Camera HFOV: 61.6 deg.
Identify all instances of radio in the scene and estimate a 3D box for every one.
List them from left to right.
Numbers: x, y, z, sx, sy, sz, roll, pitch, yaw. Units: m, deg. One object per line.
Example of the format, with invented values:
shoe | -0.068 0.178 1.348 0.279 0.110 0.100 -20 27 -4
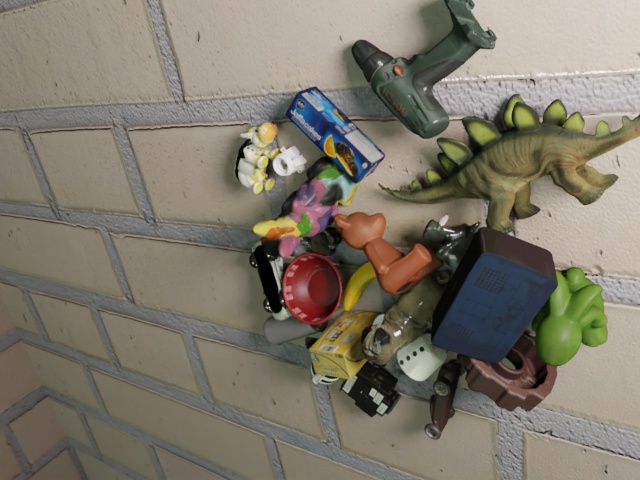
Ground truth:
radio | 0.282 0.099 0.888 0.131 0.073 0.229 18 131 2

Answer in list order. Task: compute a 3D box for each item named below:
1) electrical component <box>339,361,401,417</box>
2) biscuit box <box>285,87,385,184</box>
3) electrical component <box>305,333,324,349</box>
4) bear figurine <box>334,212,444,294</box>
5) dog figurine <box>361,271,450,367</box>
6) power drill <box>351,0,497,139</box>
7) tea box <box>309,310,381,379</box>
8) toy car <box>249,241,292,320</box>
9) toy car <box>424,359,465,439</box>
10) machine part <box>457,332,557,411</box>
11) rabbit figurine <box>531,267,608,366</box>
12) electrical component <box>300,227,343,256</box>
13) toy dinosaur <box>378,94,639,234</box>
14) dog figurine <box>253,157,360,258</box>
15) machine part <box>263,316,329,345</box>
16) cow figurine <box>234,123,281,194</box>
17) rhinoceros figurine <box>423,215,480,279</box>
electrical component | 0.125 0.359 1.296 0.134 0.058 0.114 36 133 14
biscuit box | 0.028 -0.203 1.037 0.203 0.059 0.062 45 133 6
electrical component | 0.018 0.263 1.272 0.119 0.075 0.047 9 131 -15
bear figurine | 0.127 0.004 1.046 0.132 0.120 0.196 -39 64 18
dog figurine | 0.171 0.150 1.049 0.121 0.190 0.172 32 129 17
power drill | 0.161 -0.296 0.861 0.207 0.086 0.232 -40 70 36
tea box | 0.064 0.226 1.186 0.098 0.169 0.068 2 115 38
toy car | -0.113 0.094 1.296 0.073 0.056 0.201 -27 78 40
toy car | 0.265 0.345 1.163 0.053 0.089 0.201 21 128 26
machine part | 0.342 0.226 0.984 0.179 0.179 0.056 33 134 17
rabbit figurine | 0.408 0.130 0.875 0.121 0.170 0.158 18 125 27
electrical component | -0.001 -0.003 1.186 0.102 0.045 0.078 22 125 25
toy dinosaur | 0.292 -0.115 0.873 0.471 0.105 0.198 -24 92 43
dog figurine | -0.033 -0.056 1.062 0.108 0.219 0.191 42 133 5
machine part | -0.061 0.207 1.331 0.243 0.079 0.079 -25 99 41
cow figurine | -0.141 -0.190 1.170 0.098 0.068 0.167 34 130 24
rhinoceros figurine | 0.275 0.019 0.955 0.190 0.112 0.073 21 156 10
